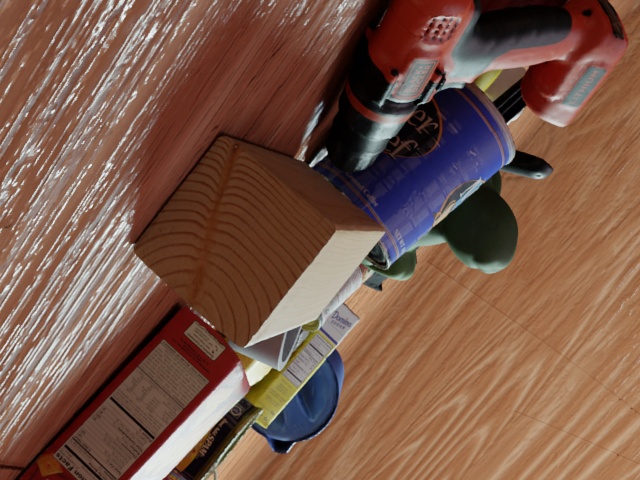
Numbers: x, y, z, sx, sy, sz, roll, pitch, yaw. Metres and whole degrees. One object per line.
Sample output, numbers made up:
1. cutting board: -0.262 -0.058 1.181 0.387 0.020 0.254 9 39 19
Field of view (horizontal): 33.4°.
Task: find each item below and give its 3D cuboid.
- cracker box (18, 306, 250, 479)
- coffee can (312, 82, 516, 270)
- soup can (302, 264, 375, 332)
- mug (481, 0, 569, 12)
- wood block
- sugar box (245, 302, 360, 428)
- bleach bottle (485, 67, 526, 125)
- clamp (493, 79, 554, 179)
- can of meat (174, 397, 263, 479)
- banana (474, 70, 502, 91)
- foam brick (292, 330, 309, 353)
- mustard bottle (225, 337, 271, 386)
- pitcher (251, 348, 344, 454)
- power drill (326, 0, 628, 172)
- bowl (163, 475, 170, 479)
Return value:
1. cracker box: -0.151 0.166 0.864 0.213 0.072 0.164 -47 171 -12
2. coffee can: 0.072 -0.059 0.861 0.140 0.103 0.103 -41 170 -10
3. soup can: 0.005 0.044 1.165 0.102 0.068 0.069 -44 170 -32
4. mug: 0.154 -0.187 0.819 0.117 0.093 0.082 -2 144 -42
5. wood block: -0.030 0.000 0.704 0.091 0.090 0.206 -51 171 8
6. sugar box: -0.039 0.138 1.301 0.176 0.048 0.093 -51 -151 -7
7. bleach bottle: 0.162 -0.110 1.305 0.251 0.068 0.102 -56 -175 45
8. clamp: 0.165 -0.099 1.136 0.210 0.036 0.164 -23 -142 30
9. can of meat: -0.120 0.178 1.043 0.102 0.084 0.057 -53 171 17
10. banana: 0.184 -0.203 1.122 0.069 0.037 0.198 -43 170 -42
11. foam brick: -0.045 0.101 1.210 0.053 0.051 0.078 -47 171 -19
12. mustard bottle: -0.043 0.066 1.041 0.096 0.058 0.192 -41 168 -43
13. pitcher: -0.027 0.182 1.466 0.149 0.145 0.242 -38 176 5
14. power drill: 0.107 -0.114 0.753 0.187 0.057 0.185 -7 150 -27
15. bowl: -0.187 0.273 0.997 0.162 0.055 0.162 -40 -163 14
